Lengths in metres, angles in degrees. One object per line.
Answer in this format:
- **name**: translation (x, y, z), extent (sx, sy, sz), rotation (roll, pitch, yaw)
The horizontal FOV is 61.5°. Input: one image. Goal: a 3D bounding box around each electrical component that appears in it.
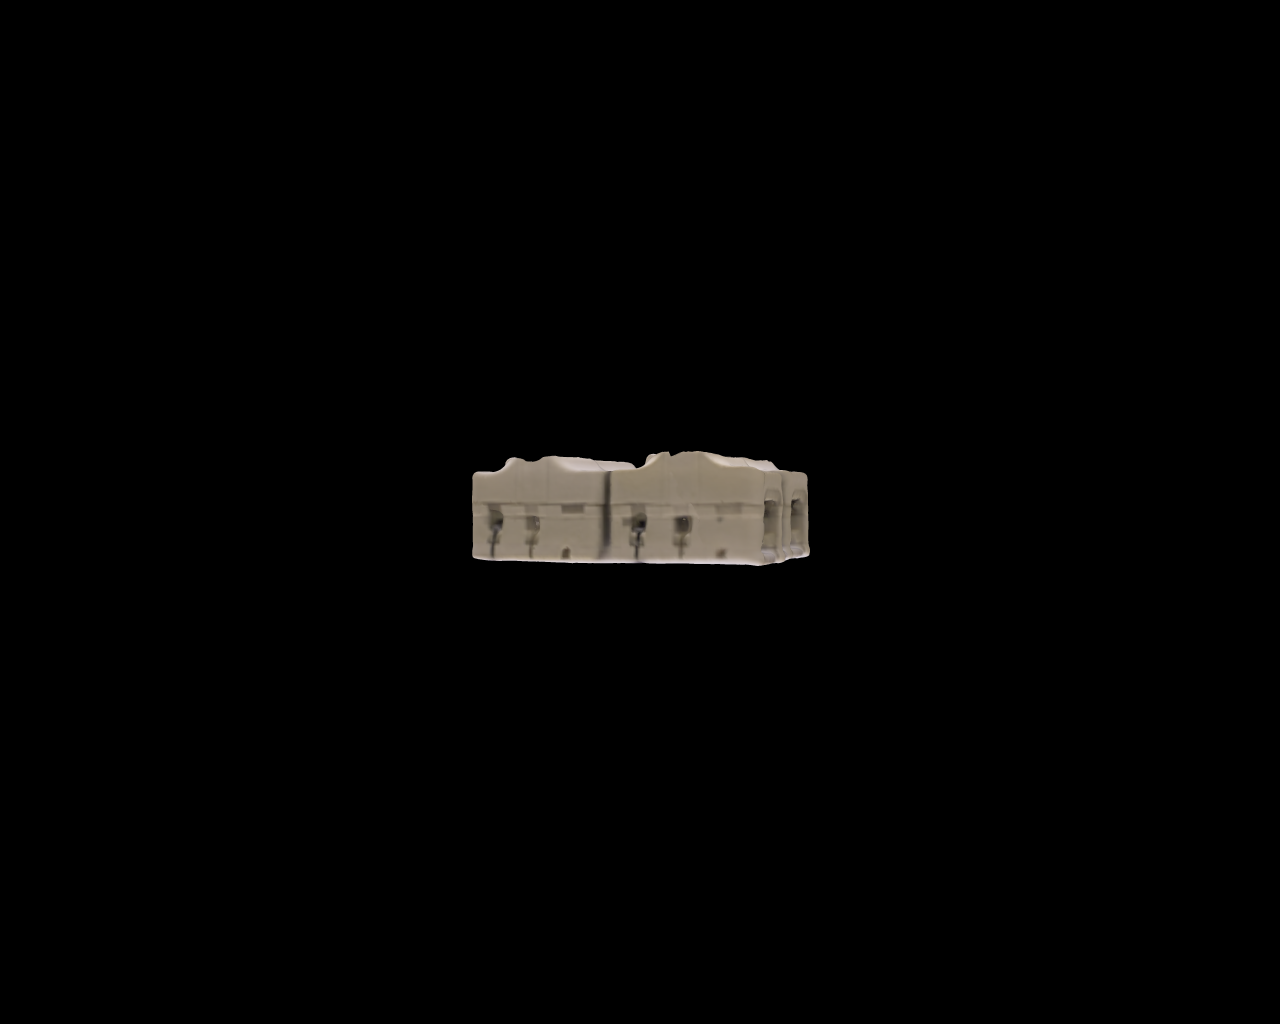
- **electrical component**: translation (0.001, -0.003, 0.650), extent (0.186, 0.060, 0.105), rotation (0, 0, 25)
